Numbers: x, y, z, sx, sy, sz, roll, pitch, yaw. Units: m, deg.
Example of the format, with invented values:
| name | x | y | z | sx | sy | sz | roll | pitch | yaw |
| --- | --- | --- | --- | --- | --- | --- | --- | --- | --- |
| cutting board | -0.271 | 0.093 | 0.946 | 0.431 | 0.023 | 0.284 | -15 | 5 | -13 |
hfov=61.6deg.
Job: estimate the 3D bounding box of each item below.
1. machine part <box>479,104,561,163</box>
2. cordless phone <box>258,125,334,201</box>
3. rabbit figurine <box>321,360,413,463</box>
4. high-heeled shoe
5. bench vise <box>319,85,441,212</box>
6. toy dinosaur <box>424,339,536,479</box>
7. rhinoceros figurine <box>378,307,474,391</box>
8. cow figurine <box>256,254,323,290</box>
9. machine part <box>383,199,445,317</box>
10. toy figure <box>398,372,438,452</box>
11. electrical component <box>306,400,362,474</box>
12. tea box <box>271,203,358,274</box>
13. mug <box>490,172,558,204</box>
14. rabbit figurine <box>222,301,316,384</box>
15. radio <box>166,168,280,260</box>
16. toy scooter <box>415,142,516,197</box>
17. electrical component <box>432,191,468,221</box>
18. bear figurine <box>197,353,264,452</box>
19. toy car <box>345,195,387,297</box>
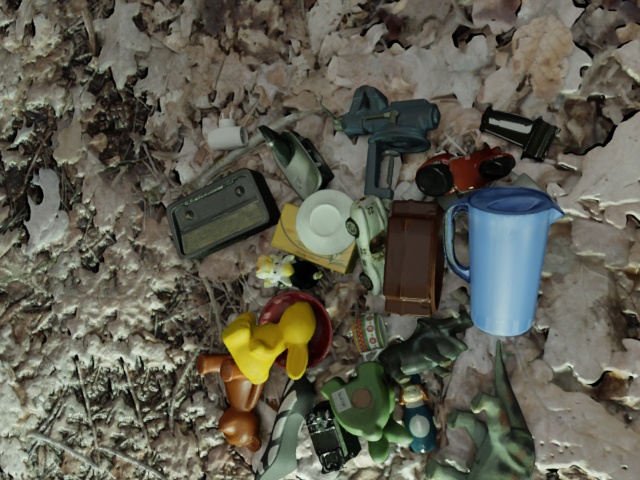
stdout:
| name | x | y | z | sx | sy | sz | roll | pitch | yaw |
| --- | --- | --- | --- | --- | --- | --- | --- | --- | --- |
| machine part | 0.364 | -0.201 | 0.998 | 0.139 | 0.039 | 0.084 | 29 | 101 | 15 |
| cordless phone | -0.052 | -0.156 | 1.051 | 0.089 | 0.184 | 0.146 | -35 | 78 | 9 |
| rabbit figurine | 0.104 | 0.312 | 0.987 | 0.121 | 0.170 | 0.159 | -36 | 60 | 3 |
| high-heeled shoe | -0.086 | 0.392 | 1.108 | 0.248 | 0.086 | 0.145 | -49 | 47 | 24 |
| bench vise | 0.116 | -0.177 | 1.036 | 0.224 | 0.128 | 0.240 | 4 | 85 | 20 |
| toy dinosaur | 0.310 | 0.400 | 0.955 | 0.192 | 0.131 | 0.404 | 29 | 87 | -7 |
| rhinoceros figurine | 0.202 | 0.199 | 0.999 | 0.190 | 0.073 | 0.112 | -30 | 51 | 3 |
| cow figurine | -0.058 | 0.065 | 1.053 | 0.098 | 0.167 | 0.068 | 6 | 84 | 19 |
| machine part | 0.174 | 0.032 | 0.962 | 0.087 | 0.201 | 0.201 | 6 | 89 | 17 |
| toy figure | 0.184 | 0.320 | 1.026 | 0.064 | 0.058 | 0.154 | -9 | 82 | -22 |
| electrical component | 0.030 | 0.366 | 1.029 | 0.058 | 0.134 | 0.115 | -19 | 81 | 18 |
| tea box | -0.002 | -0.003 | 1.089 | 0.170 | 0.068 | 0.098 | 19 | 93 | 18 |
| mug | 0.352 | -0.065 | 0.974 | 0.109 | 0.081 | 0.107 | 42 | 109 | 6 |
| rabbit figurine | -0.080 | 0.191 | 1.028 | 0.173 | 0.122 | 0.162 | -31 | 81 | -5 |
| radio | -0.210 | -0.055 | 1.154 | 0.230 | 0.073 | 0.131 | -23 | 81 | 15 |
| toy scooter | 0.272 | -0.136 | 0.992 | 0.184 | 0.135 | 0.075 | -8 | 112 | 34 |
| electrical component | 0.252 | -0.067 | 1.036 | 0.094 | 0.021 | 0.063 | -23 | 82 | 14 |
| bear figurine | -0.181 | 0.335 | 1.106 | 0.120 | 0.132 | 0.195 | 4 | 84 | 43 |
| toy car | 0.103 | 0.014 | 1.019 | 0.056 | 0.073 | 0.201 | 10 | 124 | 48 |
